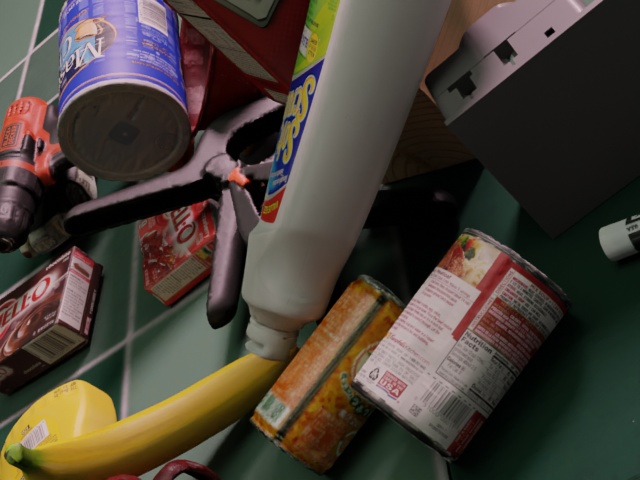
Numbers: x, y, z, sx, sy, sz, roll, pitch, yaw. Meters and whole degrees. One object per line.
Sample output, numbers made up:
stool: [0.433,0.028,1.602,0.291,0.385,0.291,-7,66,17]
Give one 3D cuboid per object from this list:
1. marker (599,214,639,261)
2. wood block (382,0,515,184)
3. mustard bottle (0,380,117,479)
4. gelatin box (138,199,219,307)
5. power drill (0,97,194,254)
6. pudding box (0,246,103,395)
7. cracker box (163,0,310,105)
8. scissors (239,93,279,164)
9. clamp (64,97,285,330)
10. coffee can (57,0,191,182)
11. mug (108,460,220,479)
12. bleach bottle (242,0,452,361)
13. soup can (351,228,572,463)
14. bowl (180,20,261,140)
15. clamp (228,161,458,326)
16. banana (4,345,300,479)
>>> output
marker: [0.195,-0.018,0.521,0.121,0.020,0.020,-24,41,33]
wood block: [0.071,-0.153,0.731,0.090,0.090,0.206,-15,47,42]
mustard bottle: [-0.164,0.182,0.701,0.096,0.058,0.192,-45,33,7]
gelatin box: [-0.106,-0.002,0.841,0.073,0.030,0.089,-37,36,15]
power drill: [-0.208,-0.076,0.949,0.188,0.057,0.184,-13,47,9]
pudding box: [-0.241,0.070,0.917,0.114,0.039,0.090,-30,38,26]
cracker box: [-0.039,-0.206,0.632,0.164,0.213,0.072,-55,34,-8]
scissors: [-0.067,-0.124,0.930,0.096,0.016,0.202,-33,37,23]
clamp: [-0.064,-0.035,0.788,0.209,0.036,0.165,-41,57,-19]
coffee can: [-0.161,-0.132,0.869,0.103,0.102,0.140,-33,44,23]
mug: [-0.092,0.180,0.598,0.093,0.081,0.117,5,61,51]
bleach bottle: [0.006,-0.047,0.603,0.103,0.068,0.251,-125,49,-68]
soup can: [0.072,0.054,0.548,0.102,0.068,0.069,-53,34,-4]
bowl: [-0.077,-0.160,0.870,0.162,0.055,0.162,-177,90,-74]
clamp: [-0.005,0.001,0.695,0.172,0.039,0.120,19,68,41]
banana: [-0.097,0.114,0.645,0.037,0.197,0.070,59,144,16]
